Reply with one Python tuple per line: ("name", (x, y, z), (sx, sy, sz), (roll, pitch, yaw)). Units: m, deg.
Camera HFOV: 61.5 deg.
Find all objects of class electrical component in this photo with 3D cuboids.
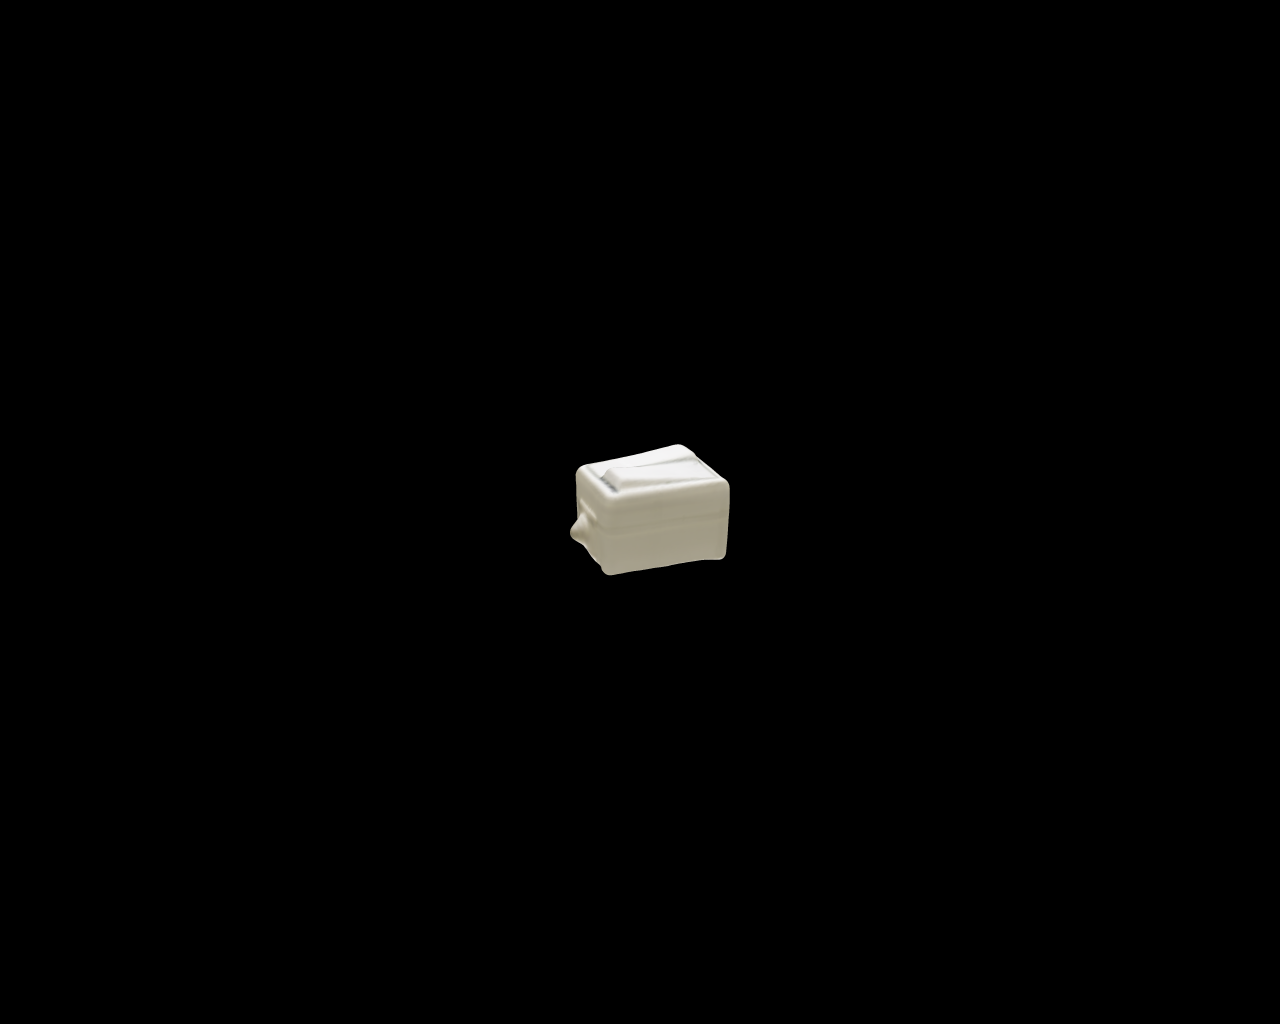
("electrical component", (0.001, -0.003, 0.650), (0.096, 0.061, 0.062), (-8, 24, -18))
